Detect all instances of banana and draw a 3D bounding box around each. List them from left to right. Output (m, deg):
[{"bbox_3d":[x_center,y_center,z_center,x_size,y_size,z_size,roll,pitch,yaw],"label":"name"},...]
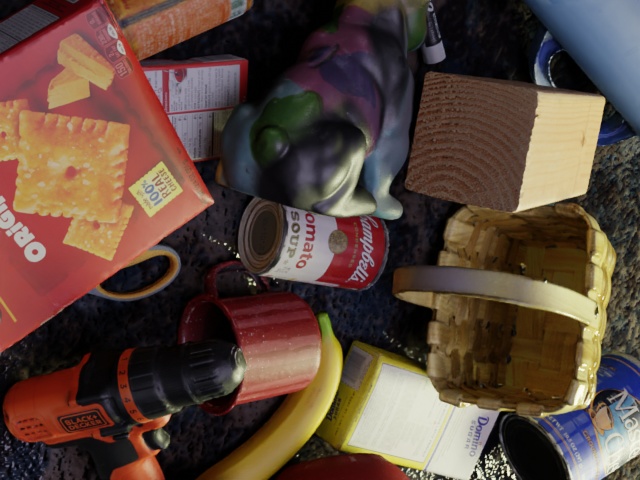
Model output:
[{"bbox_3d":[-0.037,0.153,0.899,0.069,0.037,0.198,39,83,-25],"label":"banana"}]

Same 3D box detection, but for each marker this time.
[{"bbox_3d":[0.079,-0.200,0.861,0.020,0.020,0.121,-31,121,-21],"label":"marker"}]

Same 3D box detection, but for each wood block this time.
[{"bbox_3d":[0.154,-0.080,0.853,0.205,0.090,0.091,-11,113,-62],"label":"wood block"}]

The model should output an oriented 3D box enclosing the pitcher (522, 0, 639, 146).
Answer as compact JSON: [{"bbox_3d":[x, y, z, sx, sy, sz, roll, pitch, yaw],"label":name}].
[{"bbox_3d":[0.257,-0.190,0.927,0.242,0.145,0.149,34,74,-33],"label":"pitcher"}]

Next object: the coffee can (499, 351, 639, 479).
[{"bbox_3d":[0.265,0.187,1.069,0.140,0.103,0.103,-25,119,-24],"label":"coffee can"}]

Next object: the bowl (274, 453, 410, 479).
[{"bbox_3d":[0.013,0.219,0.909,0.161,0.162,0.055,7,63,-35],"label":"bowl"}]

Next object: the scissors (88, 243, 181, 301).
[{"bbox_3d":[-0.192,0.015,0.758,0.201,0.016,0.096,-8,109,-32],"label":"scissors"}]

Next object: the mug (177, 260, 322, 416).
[{"bbox_3d":[-0.056,0.072,0.833,0.081,0.093,0.117,-6,73,-37],"label":"mug"}]

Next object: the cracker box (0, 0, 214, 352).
[{"bbox_3d":[-0.194,-0.035,0.666,0.213,0.072,0.164,-37,125,-18],"label":"cracker box"}]

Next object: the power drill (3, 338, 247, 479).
[{"bbox_3d":[-0.113,0.153,0.785,0.185,0.057,0.187,-13,125,18],"label":"power drill"}]

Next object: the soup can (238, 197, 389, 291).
[{"bbox_3d":[-0.006,0.001,0.845,0.102,0.069,0.068,10,100,-35],"label":"soup can"}]

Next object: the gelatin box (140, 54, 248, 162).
[{"bbox_3d":[-0.097,-0.095,0.774,0.089,0.030,0.073,-10,113,-32],"label":"gelatin box"}]

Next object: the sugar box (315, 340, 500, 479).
[{"bbox_3d":[0.085,0.158,0.976,0.176,0.048,0.093,23,93,-41],"label":"sugar box"}]
